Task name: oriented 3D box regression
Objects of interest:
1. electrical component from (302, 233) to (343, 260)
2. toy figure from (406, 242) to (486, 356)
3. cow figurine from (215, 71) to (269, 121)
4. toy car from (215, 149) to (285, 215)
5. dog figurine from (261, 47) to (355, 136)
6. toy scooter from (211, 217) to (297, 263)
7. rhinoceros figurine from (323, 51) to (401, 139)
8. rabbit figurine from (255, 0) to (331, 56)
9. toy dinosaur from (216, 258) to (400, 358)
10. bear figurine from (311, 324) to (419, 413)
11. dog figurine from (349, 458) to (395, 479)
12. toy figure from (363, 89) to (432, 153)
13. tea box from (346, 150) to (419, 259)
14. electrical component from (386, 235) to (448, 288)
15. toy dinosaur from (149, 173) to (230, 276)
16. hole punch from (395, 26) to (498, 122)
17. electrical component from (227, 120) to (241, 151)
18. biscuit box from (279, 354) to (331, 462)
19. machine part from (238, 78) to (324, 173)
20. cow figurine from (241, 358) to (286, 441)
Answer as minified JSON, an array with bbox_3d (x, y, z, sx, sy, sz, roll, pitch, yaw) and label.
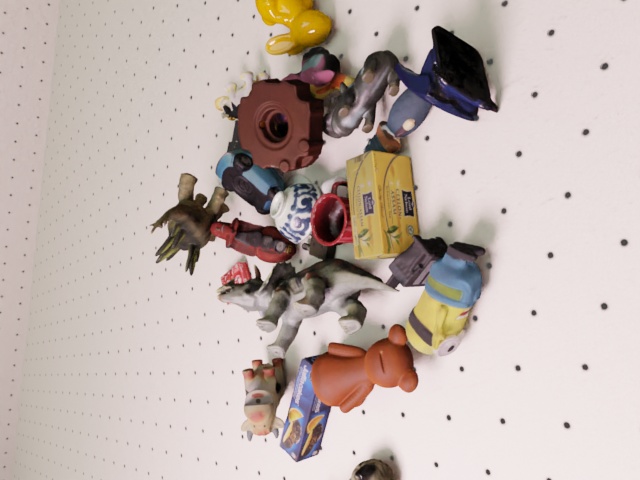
[{"bbox_3d":[-0.001,-0.002,1.044,0.102,0.045,0.078,28,108,45],"label":"electrical component"},{"bbox_3d":[0.188,0.089,0.805,0.089,0.082,0.180,38,121,54],"label":"toy figure"},{"bbox_3d":[-0.180,-0.313,1.241,0.167,0.068,0.098,-19,80,47],"label":"cow figurine"},{"bbox_3d":[-0.128,-0.134,1.118,0.161,0.103,0.109,37,145,-6],"label":"toy car"},{"bbox_3d":[-0.028,-0.260,1.040,0.219,0.108,0.191,-10,81,45],"label":"dog figurine"},{"bbox_3d":[-0.138,-0.004,1.084,0.135,0.184,0.075,85,-159,-84],"label":"toy scooter"},{"bbox_3d":[0.064,-0.247,0.938,0.190,0.073,0.112,-48,34,42],"label":"rhinoceros figurine"},{"bbox_3d":[-0.055,-0.443,1.072,0.173,0.122,0.162,45,126,17],"label":"rabbit figurine"},{"bbox_3d":[-0.009,0.093,0.990,0.405,0.131,0.192,-19,36,31],"label":"toy dinosaur"},{"bbox_3d":[0.085,0.215,0.911,0.196,0.132,0.120,-25,71,26],"label":"bear figurine"},{"bbox_3d":[0.078,0.484,0.914,0.190,0.121,0.172,-41,92,20],"label":"dog figurine"},{"bbox_3d":[0.128,-0.187,0.897,0.058,0.064,0.154,38,130,-1],"label":"toy figure"},{"bbox_3d":[0.104,-0.055,0.889,0.068,0.098,0.169,-15,79,49],"label":"tea box"},{"bbox_3d":[0.149,0.048,0.853,0.119,0.075,0.048,-55,51,26],"label":"electrical component"},{"bbox_3d":[-0.273,-0.031,1.138,0.471,0.105,0.198,95,-167,-79],"label":"toy dinosaur"},{"bbox_3d":[0.181,-0.229,0.790,0.092,0.142,0.116,-33,51,41],"label":"hole punch"},{"bbox_3d":[-0.159,-0.197,1.217,0.115,0.058,0.134,24,106,48],"label":"electrical component"},{"bbox_3d":[-0.020,0.324,1.041,0.059,0.063,0.202,27,109,44],"label":"biscuit box"},{"bbox_3d":[-0.074,-0.210,0.985,0.180,0.056,0.179,10,109,30],"label":"machine part"},{"bbox_3d":[-0.113,0.314,1.070,0.086,0.195,0.127,-9,90,3],"label":"cow figurine"}]
